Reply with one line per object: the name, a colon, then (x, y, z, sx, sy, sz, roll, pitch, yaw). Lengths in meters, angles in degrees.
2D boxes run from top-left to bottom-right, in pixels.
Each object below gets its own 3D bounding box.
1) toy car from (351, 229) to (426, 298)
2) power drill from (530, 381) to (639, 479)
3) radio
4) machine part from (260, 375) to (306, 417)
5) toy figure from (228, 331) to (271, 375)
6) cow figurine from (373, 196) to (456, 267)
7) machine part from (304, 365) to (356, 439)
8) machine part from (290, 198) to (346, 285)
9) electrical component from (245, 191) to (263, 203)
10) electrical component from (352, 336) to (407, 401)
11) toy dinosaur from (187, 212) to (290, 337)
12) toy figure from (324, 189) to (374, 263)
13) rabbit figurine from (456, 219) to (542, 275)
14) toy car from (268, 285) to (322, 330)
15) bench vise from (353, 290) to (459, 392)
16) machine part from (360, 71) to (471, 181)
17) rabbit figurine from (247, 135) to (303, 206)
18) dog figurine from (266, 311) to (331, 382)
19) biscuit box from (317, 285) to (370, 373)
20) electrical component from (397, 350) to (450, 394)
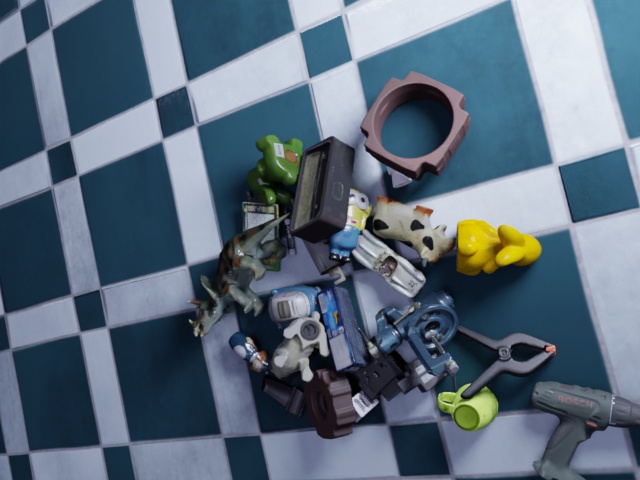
toy car: (0.154, 0.053, 1.251, 0.202, 0.056, 0.073, 39, 108, 20)
power drill: (0.526, 0.394, 1.065, 0.232, 0.086, 0.207, 17, 103, 27)
radio: (0.007, -0.117, 1.242, 0.131, 0.073, 0.229, -21, 54, 50)
machine part: (-0.097, 0.401, 1.401, 0.139, 0.039, 0.084, 26, 108, 22)
toy figure: (-0.177, 0.308, 1.429, 0.155, 0.058, 0.064, 38, 149, 20)
cow figurine: (0.209, -0.018, 1.206, 0.195, 0.085, 0.127, 19, 100, 27)
machine part: (0.019, 0.388, 1.286, 0.179, 0.056, 0.179, 21, 115, 59)
machine part: (-0.003, -0.004, 1.317, 0.079, 0.079, 0.243, -34, 77, 23)
electrical component: (-0.163, -0.096, 1.424, 0.063, 0.021, 0.094, -32, 78, 24)
electrical component: (0.141, 0.308, 1.267, 0.134, 0.058, 0.115, 46, 112, 18)
toy dinosaur: (-0.209, 0.068, 1.389, 0.192, 0.131, 0.404, 30, 107, 19)
toy figure: (0.057, -0.036, 1.260, 0.089, 0.082, 0.180, 3, 76, 50)
rabbit figurine: (0.369, 0.011, 1.105, 0.173, 0.162, 0.122, 5, 82, 9)
toy car: (-0.070, 0.170, 1.344, 0.162, 0.103, 0.109, -11, 88, 28)
bench vise: (0.212, 0.212, 1.149, 0.224, 0.241, 0.128, -25, 121, -3)
machine part: (0.208, -0.246, 1.174, 0.202, 0.087, 0.201, 32, 90, 19)
rabbit figurine: (-0.115, -0.163, 1.362, 0.170, 0.121, 0.159, -30, 74, 47)
dog figurine: (-0.060, 0.262, 1.330, 0.121, 0.190, 0.172, 40, 73, -5)
biscuit box: (0.053, 0.207, 1.269, 0.059, 0.062, 0.203, -33, 57, 30)
electrical component: (0.225, 0.302, 1.198, 0.119, 0.047, 0.075, -34, 76, -13)
